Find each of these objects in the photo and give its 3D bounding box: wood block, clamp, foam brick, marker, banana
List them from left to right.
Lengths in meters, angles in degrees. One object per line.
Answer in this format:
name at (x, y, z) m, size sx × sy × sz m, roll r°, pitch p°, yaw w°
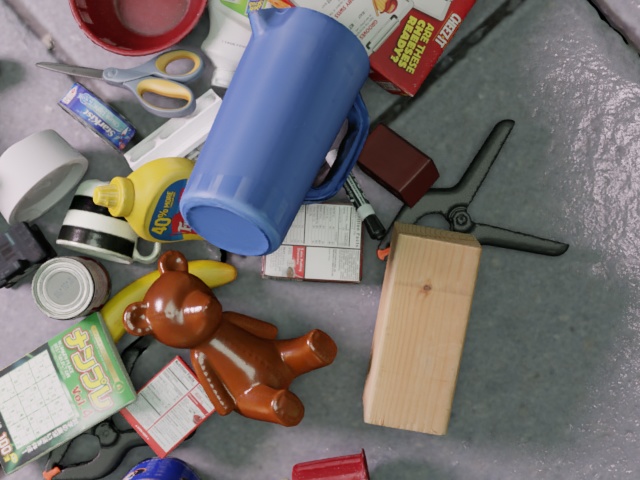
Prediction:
clamp at (-0.225, 0.217, 1.184) m, size 0.120 × 0.039 × 0.171 m, roll 45°, pitch 86°, yaw 5°
banana at (-0.187, 0.073, 1.187) m, size 0.197 × 0.037 × 0.069 m, roll -38°, pitch 87°, yaw -6°
marker at (0.040, -0.049, 1.174) m, size 0.020 × 0.020 × 0.121 m, roll -27°, pitch 64°, yaw -2°
foam brick at (0.084, -0.082, 1.178) m, size 0.078 × 0.053 × 0.051 m, roll 40°, pitch 87°, yaw 27°
wood block at (0.108, 0.094, 1.152) m, size 0.091 × 0.090 × 0.206 m, roll 10°, pitch 100°, yaw -1°
clamp at (0.166, -0.017, 1.199) m, size 0.210 × 0.036 × 0.164 m, roll -31°, pitch 89°, yaw 0°

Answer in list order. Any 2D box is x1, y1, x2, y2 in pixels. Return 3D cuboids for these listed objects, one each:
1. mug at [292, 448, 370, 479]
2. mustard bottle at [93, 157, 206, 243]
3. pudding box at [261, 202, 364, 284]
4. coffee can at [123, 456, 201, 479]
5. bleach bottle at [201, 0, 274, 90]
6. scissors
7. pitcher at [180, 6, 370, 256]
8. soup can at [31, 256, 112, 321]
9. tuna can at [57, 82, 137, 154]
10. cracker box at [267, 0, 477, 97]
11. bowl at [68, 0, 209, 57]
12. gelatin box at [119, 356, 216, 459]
mug at (0.017, 0.289, 1.171) m, size 0.081 × 0.093 × 0.117 m, roll -9°, pitch 125°, yaw 3°
mustard bottle at (-0.147, -0.041, 1.129) m, size 0.191 × 0.058 × 0.096 m, roll 3°, pitch 126°, yaw -34°
pudding box at (-0.008, 0.002, 1.194) m, size 0.113 × 0.039 × 0.090 m, roll 4°, pitch 86°, yaw -4°
coffee can at (-0.176, 0.292, 1.132) m, size 0.103 × 0.140 × 0.103 m, roll 0°, pitch 89°, yaw -2°
bleach bottle at (-0.088, -0.293, 1.187) m, size 0.102 × 0.068 × 0.251 m, roll 13°, pitch 91°, yaw 1°
scissors at (-0.213, -0.193, 1.188) m, size 0.202 × 0.016 × 0.096 m, roll 26°, pitch 66°, yaw 21°
pitcher at (-0.041, -0.102, 1.090) m, size 0.149 × 0.145 × 0.242 m, roll 19°, pitch 63°, yaw 7°
soup can at (-0.267, 0.051, 1.154) m, size 0.068 × 0.102 × 0.068 m, roll 0°, pitch 89°, yaw -1°
tuna can at (-0.243, -0.134, 1.167) m, size 0.086 × 0.086 × 0.034 m, roll 38°, pitch 85°, yaw -1°
cracker box at (0.053, -0.282, 1.157) m, size 0.213 × 0.072 × 0.164 m, roll 34°, pitch 89°, yaw -21°
bowl at (-0.193, -0.275, 1.179) m, size 0.162 × 0.055 × 0.162 m, roll -1°, pitch 85°, yaw 7°
gelatin box at (-0.163, 0.181, 1.164) m, size 0.089 × 0.030 × 0.073 m, roll -42°, pitch 90°, yaw -11°
